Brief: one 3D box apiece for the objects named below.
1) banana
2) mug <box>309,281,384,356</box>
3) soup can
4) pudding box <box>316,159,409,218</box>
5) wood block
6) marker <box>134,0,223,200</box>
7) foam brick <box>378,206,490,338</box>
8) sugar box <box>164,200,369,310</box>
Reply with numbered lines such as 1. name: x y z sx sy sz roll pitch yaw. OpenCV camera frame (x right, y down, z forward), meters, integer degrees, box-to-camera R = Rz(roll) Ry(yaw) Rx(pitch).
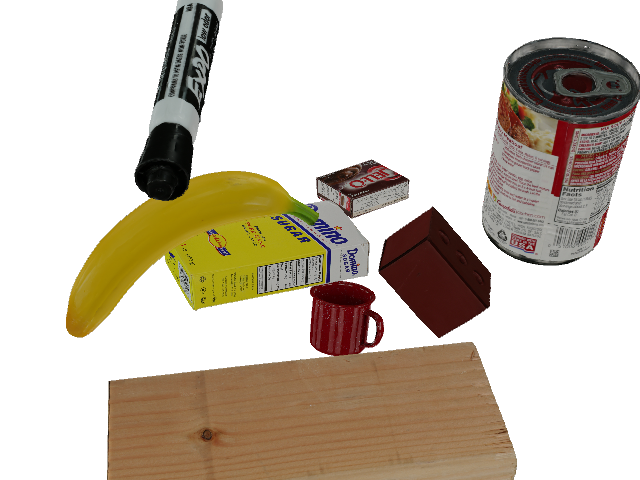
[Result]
1. banana: -0.103 0.001 0.739 0.198 0.069 0.037 -25 11 7
2. mug: 0.038 0.115 1.505 0.117 0.081 0.093 16 22 29
3. soup can: 0.124 -0.045 0.559 0.068 0.102 0.068 0 44 -1
4. pudding box: 0.064 -0.079 1.611 0.113 0.039 0.090 -22 35 -30
5. wood block: -0.008 0.126 0.588 0.206 0.090 0.091 -5 39 -6
6. marker: -0.052 -0.058 0.400 0.020 0.020 0.121 0 43 2
7. foam brick: 0.090 0.026 0.832 0.051 0.078 0.053 -35 18 25
8. sugar box: -0.051 0.011 1.013 0.176 0.048 0.093 -13 34 -19
